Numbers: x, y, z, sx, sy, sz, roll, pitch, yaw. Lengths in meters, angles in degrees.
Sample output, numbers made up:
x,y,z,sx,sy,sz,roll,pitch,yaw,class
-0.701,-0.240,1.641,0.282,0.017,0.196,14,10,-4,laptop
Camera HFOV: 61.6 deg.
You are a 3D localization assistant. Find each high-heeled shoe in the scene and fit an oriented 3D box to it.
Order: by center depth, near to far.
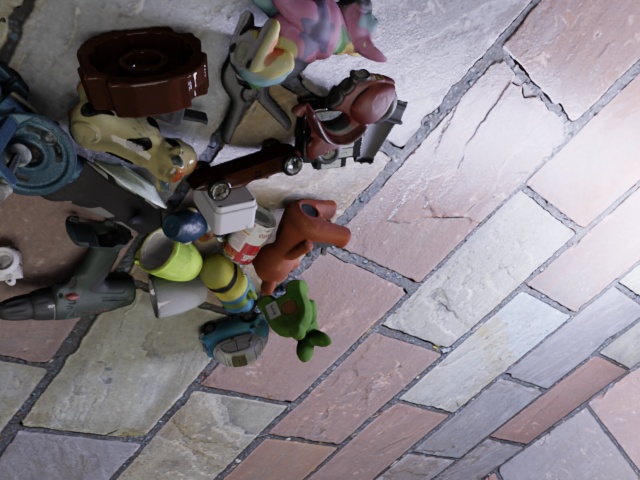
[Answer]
x,y,z,sx,sy,sz,roll,pitch,yaw,class
-0.375,-0.089,0.887,0.248,0.145,0.086,36,94,-11,high-heeled shoe

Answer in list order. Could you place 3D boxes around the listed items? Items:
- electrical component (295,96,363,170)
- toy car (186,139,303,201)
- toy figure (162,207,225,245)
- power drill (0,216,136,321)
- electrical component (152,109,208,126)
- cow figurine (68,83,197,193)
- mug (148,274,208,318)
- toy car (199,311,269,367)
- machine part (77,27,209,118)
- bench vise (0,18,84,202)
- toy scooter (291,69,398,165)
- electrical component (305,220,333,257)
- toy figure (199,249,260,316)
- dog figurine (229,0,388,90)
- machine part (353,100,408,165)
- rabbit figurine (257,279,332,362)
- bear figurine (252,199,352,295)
x,y,z,sx,sy,sz,roll,pitch,yaw,class
0.015,-0.187,0.950,0.115,0.058,0.134,-6,132,-15,electrical component
-0.124,-0.116,0.903,0.202,0.089,0.053,-25,135,-26,toy car
-0.219,-0.027,0.972,0.064,0.058,0.154,-48,164,18,toy figure
-0.430,0.061,0.948,0.232,0.086,0.207,3,123,-40,power drill
-0.225,-0.210,0.814,0.119,0.075,0.047,8,126,-24,electrical component
-0.276,-0.148,0.811,0.195,0.127,0.085,19,125,-34,cow figurine
-0.282,0.115,1.082,0.107,0.081,0.109,-12,134,-23,mug
-0.185,0.232,1.212,0.162,0.103,0.109,-14,133,-14,toy car
-0.237,-0.229,0.729,0.179,0.179,0.056,-12,136,-14,machine part
-0.401,-0.133,0.683,0.129,0.241,0.223,-24,127,1,bench vise
0.030,-0.204,0.844,0.184,0.075,0.135,-41,143,17,toy scooter
-0.002,-0.003,1.133,0.063,0.021,0.093,-6,132,-18,electrical component
-0.181,0.093,1.095,0.082,0.089,0.179,-27,133,-6,toy figure
-0.006,-0.292,0.803,0.219,0.109,0.191,14,102,-37,dog figurine
0.106,-0.201,0.991,0.084,0.039,0.138,7,125,-34,machine part
-0.038,0.187,1.219,0.121,0.159,0.170,-37,150,-2,rabbit figurine
-0.047,0.016,1.065,0.132,0.120,0.195,7,128,-33,bear figurine
